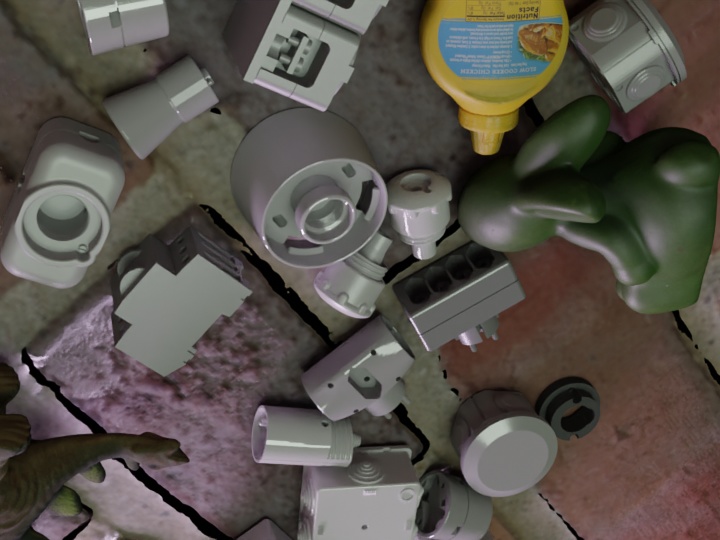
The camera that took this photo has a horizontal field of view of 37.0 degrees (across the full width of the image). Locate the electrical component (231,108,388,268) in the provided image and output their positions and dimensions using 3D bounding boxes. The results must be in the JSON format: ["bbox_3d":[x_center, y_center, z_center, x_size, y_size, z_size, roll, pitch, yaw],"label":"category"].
[{"bbox_3d":[-0.033,-0.053,0.732,0.099,0.064,0.099,-15,133,-16],"label":"electrical component"}]

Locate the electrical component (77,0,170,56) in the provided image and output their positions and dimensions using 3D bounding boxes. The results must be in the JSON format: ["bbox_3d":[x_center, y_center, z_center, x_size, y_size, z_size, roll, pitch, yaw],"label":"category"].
[{"bbox_3d":[-0.141,-0.158,0.633,0.047,0.055,0.055,-14,121,-13],"label":"electrical component"}]

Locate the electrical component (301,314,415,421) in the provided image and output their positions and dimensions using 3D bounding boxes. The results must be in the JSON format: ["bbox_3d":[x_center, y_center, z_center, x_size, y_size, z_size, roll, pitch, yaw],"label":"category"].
[{"bbox_3d":[0.009,0.084,0.817,0.077,0.043,0.079,-38,122,6],"label":"electrical component"}]

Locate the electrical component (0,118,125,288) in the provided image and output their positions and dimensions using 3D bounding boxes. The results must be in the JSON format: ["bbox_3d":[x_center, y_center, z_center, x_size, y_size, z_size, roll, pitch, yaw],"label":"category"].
[{"bbox_3d":[-0.189,-0.040,0.681,0.054,0.059,0.095,19,111,-25],"label":"electrical component"}]

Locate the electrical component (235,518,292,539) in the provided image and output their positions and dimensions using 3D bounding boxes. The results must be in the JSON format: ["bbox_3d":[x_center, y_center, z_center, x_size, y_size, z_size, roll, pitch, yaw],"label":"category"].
[{"bbox_3d":[-0.083,0.278,0.890,0.109,0.056,0.108,-36,122,5],"label":"electrical component"}]

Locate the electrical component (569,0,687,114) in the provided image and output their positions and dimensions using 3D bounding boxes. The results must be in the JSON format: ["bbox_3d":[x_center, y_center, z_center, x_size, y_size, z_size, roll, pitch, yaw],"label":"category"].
[{"bbox_3d":[0.177,-0.148,0.718,0.051,0.080,0.080,-35,122,11],"label":"electrical component"}]

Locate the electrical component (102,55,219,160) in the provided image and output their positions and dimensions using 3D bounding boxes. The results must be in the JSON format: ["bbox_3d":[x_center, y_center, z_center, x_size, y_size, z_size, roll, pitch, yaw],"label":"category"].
[{"bbox_3d":[-0.122,-0.105,0.676,0.065,0.044,0.044,-33,122,-2],"label":"electrical component"}]

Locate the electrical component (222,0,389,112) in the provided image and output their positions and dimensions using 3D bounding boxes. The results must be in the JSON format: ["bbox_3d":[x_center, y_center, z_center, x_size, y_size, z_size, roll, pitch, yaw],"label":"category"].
[{"bbox_3d":[-0.017,-0.181,0.636,0.062,0.089,0.150,19,111,-25],"label":"electrical component"}]

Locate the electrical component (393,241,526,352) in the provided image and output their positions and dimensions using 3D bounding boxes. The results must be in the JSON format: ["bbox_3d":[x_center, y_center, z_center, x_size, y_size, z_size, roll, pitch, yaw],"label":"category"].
[{"bbox_3d":[0.081,0.030,0.806,0.083,0.047,0.075,-29,122,1],"label":"electrical component"}]

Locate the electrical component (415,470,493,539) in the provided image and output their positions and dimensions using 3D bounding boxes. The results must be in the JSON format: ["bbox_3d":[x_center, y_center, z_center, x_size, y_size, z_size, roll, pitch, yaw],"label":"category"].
[{"bbox_3d":[0.077,0.198,0.895,0.047,0.055,0.055,19,111,-29],"label":"electrical component"}]

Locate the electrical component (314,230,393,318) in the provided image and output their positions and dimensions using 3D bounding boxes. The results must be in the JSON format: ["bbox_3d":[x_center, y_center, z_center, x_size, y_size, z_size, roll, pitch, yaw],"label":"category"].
[{"bbox_3d":[0.000,0.000,0.768,0.048,0.048,0.062,27,101,-27],"label":"electrical component"}]

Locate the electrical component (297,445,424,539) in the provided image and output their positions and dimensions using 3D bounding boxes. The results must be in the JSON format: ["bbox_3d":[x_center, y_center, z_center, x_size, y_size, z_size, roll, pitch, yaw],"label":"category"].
[{"bbox_3d":[-0.001,0.193,0.869,0.100,0.048,0.099,-1,118,-13],"label":"electrical component"}]

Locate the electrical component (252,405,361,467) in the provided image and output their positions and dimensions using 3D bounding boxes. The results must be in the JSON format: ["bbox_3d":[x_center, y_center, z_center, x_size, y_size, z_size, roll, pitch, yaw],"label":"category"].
[{"bbox_3d":[-0.039,0.128,0.828,0.081,0.043,0.043,7,116,-20],"label":"electrical component"}]

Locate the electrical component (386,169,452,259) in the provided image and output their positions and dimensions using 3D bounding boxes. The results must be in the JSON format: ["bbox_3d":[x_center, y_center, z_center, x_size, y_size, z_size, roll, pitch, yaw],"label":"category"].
[{"bbox_3d":[0.043,-0.037,0.761,0.048,0.048,0.062,-16,128,-8],"label":"electrical component"}]

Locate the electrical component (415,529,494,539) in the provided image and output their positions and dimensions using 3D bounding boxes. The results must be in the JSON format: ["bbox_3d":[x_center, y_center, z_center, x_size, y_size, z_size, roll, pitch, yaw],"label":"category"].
[{"bbox_3d":[0.083,0.254,0.913,0.066,0.076,0.047,-2,118,-16],"label":"electrical component"}]

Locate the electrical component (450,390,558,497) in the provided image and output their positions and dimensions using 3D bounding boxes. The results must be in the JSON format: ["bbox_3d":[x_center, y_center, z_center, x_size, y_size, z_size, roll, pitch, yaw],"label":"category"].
[{"bbox_3d":[0.115,0.140,0.875,0.080,0.051,0.080,-7,120,-13],"label":"electrical component"}]
